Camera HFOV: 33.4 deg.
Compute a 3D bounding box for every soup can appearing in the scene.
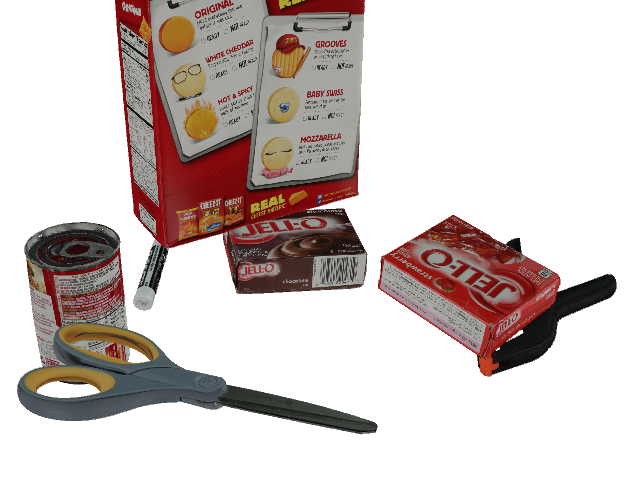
[{"bbox_3d":[-0.178,0.047,0.790,0.068,0.102,0.068,0,29,0],"label":"soup can"}]

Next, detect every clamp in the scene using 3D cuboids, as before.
[{"bbox_3d":[0.197,0.062,1.051,0.171,0.039,0.120,-36,44,-30],"label":"clamp"}]

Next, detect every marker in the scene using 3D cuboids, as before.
[{"bbox_3d":[-0.165,0.023,1.069,0.020,0.020,0.121,0,39,6],"label":"marker"}]

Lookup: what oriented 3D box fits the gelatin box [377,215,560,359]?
[{"bbox_3d":[0.093,0.026,0.671,0.089,0.030,0.073,33,45,32],"label":"gelatin box"}]

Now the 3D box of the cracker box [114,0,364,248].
[{"bbox_3d":[-0.054,-0.118,0.744,0.163,0.214,0.072,-17,33,-28],"label":"cracker box"}]

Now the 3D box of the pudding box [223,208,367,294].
[{"bbox_3d":[-0.024,0.008,0.922,0.113,0.039,0.090,-1,28,-12],"label":"pudding box"}]

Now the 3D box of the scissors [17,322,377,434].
[{"bbox_3d":[-0.079,0.088,0.578,0.202,0.016,0.096,17,29,29],"label":"scissors"}]
